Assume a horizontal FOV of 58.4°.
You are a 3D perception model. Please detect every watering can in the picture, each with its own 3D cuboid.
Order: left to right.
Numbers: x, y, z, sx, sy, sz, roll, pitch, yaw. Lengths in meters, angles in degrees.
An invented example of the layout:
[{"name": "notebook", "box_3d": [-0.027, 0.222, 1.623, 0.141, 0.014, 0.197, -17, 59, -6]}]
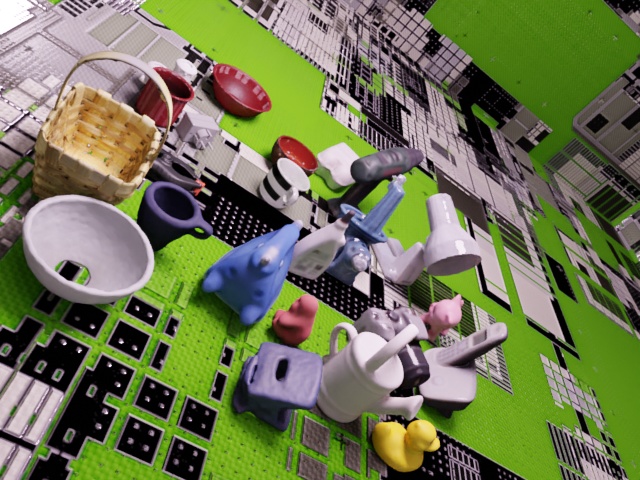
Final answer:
[{"name": "watering can", "box_3d": [0.087, 0.200, 0.888, 0.173, 0.193, 0.101, 41, 31, -4]}]

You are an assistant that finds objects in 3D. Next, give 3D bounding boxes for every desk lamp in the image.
[{"name": "desk lamp", "box_3d": [0.234, 0.012, 1.271, 0.118, 0.213, 0.203, 14, 42, -40]}]

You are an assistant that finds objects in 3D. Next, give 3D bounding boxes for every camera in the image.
[{"name": "camera", "box_3d": [0.145, 0.196, 1.052, 0.144, 0.100, 0.136, 13, 42, -41]}]

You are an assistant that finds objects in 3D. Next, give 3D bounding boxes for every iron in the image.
[{"name": "iron", "box_3d": [-0.083, 0.024, 0.953, 0.119, 0.141, 0.259, 42, 31, -4]}]

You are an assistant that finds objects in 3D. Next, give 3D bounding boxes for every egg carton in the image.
[{"name": "egg carton", "box_3d": [0.050, -0.184, 1.435, 0.107, 0.069, 0.151, 46, 31, 3]}]

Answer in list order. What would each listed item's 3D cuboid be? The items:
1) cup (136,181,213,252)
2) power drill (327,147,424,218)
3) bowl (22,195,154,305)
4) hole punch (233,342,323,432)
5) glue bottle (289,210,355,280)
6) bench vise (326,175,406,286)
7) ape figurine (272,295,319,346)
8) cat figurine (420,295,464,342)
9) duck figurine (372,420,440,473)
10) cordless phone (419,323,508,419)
[{"name": "cup", "box_3d": [-0.231, -0.021, 0.878, 0.118, 0.094, 0.091, 34, 32, -16]}, {"name": "power drill", "box_3d": [0.121, -0.134, 1.320, 0.075, 0.208, 0.230, 53, 32, 16]}, {"name": "bowl", "box_3d": [-0.309, 0.025, 0.751, 0.168, 0.074, 0.167, 30, 33, -22]}, {"name": "hole punch", "box_3d": [-0.058, 0.201, 0.816, 0.101, 0.091, 0.108, 35, 32, -15]}, {"name": "glue bottle", "box_3d": [0.010, 0.004, 1.056, 0.078, 0.173, 0.037, 23, 36, -31]}, {"name": "bench vise", "box_3d": [0.107, -0.020, 1.153, 0.122, 0.219, 0.207, 22, 37, -32]}, {"name": "ape figurine", "box_3d": [-0.035, 0.123, 0.937, 0.078, 0.092, 0.076, -3, 54, -51]}, {"name": "cat figurine", "box_3d": [0.270, 0.159, 1.228, 0.067, 0.117, 0.128, 53, 32, 16]}, {"name": "duck figurine", "box_3d": [0.143, 0.318, 0.916, 0.105, 0.086, 0.077, 33, 32, -18]}, {"name": "cordless phone", "box_3d": [0.274, 0.234, 1.075, 0.094, 0.184, 0.147, 37, 31, -11]}]
